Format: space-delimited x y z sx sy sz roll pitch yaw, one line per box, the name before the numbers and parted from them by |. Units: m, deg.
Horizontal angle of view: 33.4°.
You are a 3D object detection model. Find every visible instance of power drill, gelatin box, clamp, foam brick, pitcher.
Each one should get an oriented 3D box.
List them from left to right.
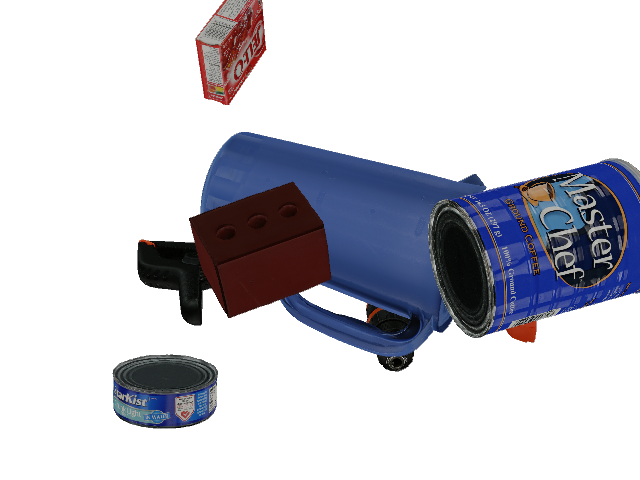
clamp | -0.124 0.034 1.058 0.210 0.036 0.164 12 21 39
gelatin box | -0.082 -0.184 1.004 0.030 0.089 0.073 18 -37 15
foam brick | -0.039 0.006 0.705 0.078 0.051 0.053 -21 43 -14
pitcher | 0.016 -0.007 0.948 0.243 0.145 0.149 17 21 16
power drill | 0.145 0.085 1.208 0.187 0.057 0.184 -3 27 -1

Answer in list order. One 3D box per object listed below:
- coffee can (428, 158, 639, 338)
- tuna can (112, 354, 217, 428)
coffee can | 0.163 0.005 0.779 0.140 0.103 0.103 -14 4 -15
tuna can | -0.128 0.123 0.877 0.086 0.034 0.086 3 13 -1
